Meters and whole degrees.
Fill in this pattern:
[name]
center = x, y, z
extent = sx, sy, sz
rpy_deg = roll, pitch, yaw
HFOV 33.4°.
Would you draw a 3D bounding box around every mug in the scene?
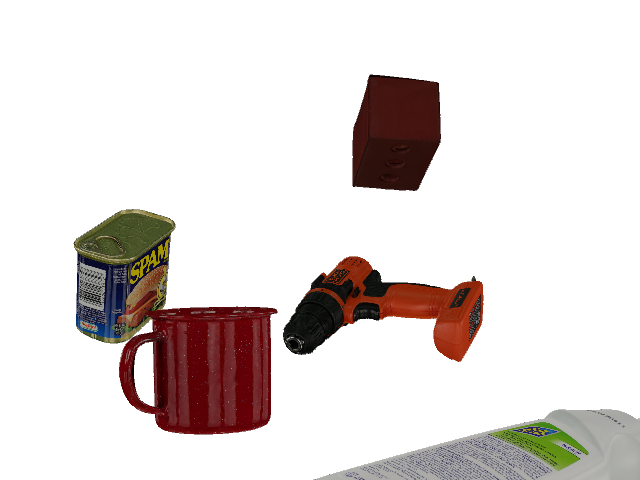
[mug]
center = -0.085, 0.090, 0.742
extent = 0.117, 0.081, 0.093
rpy_deg = -1, -1, -40

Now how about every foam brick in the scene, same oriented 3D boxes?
[foam brick]
center = 0.054, -0.078, 0.783
extent = 0.053, 0.051, 0.078
rpy_deg = 4, -25, -5

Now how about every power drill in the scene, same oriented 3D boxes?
[power drill]
center = 0.070, 0.079, 1.147
extent = 0.188, 0.057, 0.184
rpy_deg = 9, 29, 22

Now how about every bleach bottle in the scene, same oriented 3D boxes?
[bleach bottle]
center = 0.113, 0.145, 0.600
extent = 0.250, 0.068, 0.103
rpy_deg = -10, 21, -31

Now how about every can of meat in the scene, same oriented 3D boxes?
[can of meat]
center = -0.172, 0.031, 0.937
extent = 0.057, 0.084, 0.102
rpy_deg = 15, 26, 15
